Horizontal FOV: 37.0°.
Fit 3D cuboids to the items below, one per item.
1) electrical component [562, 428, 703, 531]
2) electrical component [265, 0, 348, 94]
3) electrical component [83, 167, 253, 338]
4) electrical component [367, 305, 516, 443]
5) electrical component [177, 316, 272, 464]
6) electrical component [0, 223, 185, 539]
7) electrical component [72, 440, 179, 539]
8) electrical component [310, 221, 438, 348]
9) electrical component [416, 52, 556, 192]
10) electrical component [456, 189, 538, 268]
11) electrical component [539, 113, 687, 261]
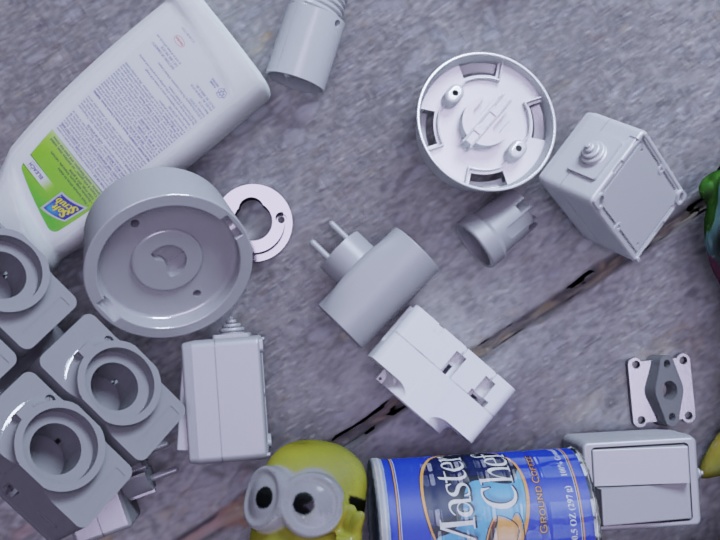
[{"bbox_3d":[0.196,0.145,0.749,0.096,0.061,0.061,-2,87,-4],"label":"electrical component"},{"bbox_3d":[-0.034,-0.170,0.756,0.043,0.043,0.081,17,86,-3],"label":"electrical component"},{"bbox_3d":[-0.130,-0.016,0.709,0.108,0.060,0.108,-10,125,-15],"label":"electrical component"},{"bbox_3d":[0.053,0.075,0.747,0.089,0.050,0.055,41,85,-2],"label":"electrical component"},{"bbox_3d":[-0.094,0.080,0.731,0.061,0.062,0.096,-4,88,-4],"label":"electrical component"},{"bbox_3d":[-0.210,0.061,0.658,0.186,0.060,0.105,46,50,-9],"label":"electrical component"},{"bbox_3d":[-0.163,0.139,0.731,0.077,0.047,0.065,-20,89,-5],"label":"electrical component"},{"bbox_3d":[0.000,0.000,0.751,0.079,0.043,0.077,44,85,7],"label":"electrical component"},{"bbox_3d":[0.085,-0.101,0.751,0.099,0.064,0.099,0,88,-4],"label":"electrical component"},{"bbox_3d":[0.098,-0.031,0.761,0.046,0.040,0.040,-38,90,-10],"label":"electrical component"},{"bbox_3d":[0.169,-0.062,0.740,0.061,0.061,0.096,-53,133,-4],"label":"electrical component"}]
